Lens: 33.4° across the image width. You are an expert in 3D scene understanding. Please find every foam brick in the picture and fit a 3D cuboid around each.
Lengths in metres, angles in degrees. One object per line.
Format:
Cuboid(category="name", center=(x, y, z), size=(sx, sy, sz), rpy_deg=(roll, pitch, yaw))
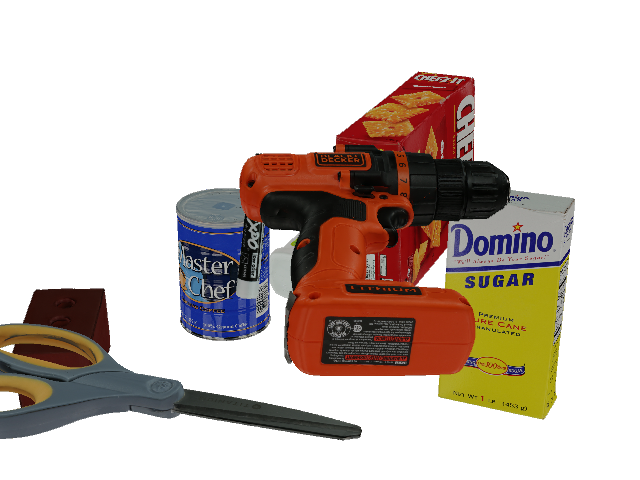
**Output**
Cuboid(category="foam brick", center=(-0.179, 0.076, 0.744), size=(0.053, 0.051, 0.078), rpy_deg=(0, 31, -3))

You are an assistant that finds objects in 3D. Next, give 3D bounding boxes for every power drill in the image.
Cuboid(category="power drill", center=(0.043, 0.005, 0.666), size=(0.184, 0.057, 0.187), rpy_deg=(-1, 33, -4))

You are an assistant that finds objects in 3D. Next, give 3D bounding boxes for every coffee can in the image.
Cuboid(category="coffee can", center=(-0.106, 0.025, 1.179), size=(0.103, 0.140, 0.103), rpy_deg=(1, 23, -1))

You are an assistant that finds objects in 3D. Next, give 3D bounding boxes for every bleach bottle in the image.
Cuboid(category="bleach bottle", center=(0.037, -0.013, 1.337), size=(0.103, 0.068, 0.250), rpy_deg=(13, 35, 23))

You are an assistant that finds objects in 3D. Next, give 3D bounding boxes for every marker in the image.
Cuboid(category="marker", center=(-0.055, -0.012, 0.884), size=(0.020, 0.121, 0.020), rpy_deg=(6, 13, -2))

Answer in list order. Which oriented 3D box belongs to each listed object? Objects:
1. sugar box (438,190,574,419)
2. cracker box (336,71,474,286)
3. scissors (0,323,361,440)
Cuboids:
Cuboid(category="sugar box", center=(0.147, 0.049, 0.854), size=(0.093, 0.176, 0.048), rpy_deg=(8, 23, 22))
Cuboid(category="cracker box", center=(0.089, -0.057, 1.046), size=(0.072, 0.164, 0.213), rpy_deg=(10, 28, 24))
Cuboid(category="scissors", center=(-0.091, 0.079, 0.494), size=(0.202, 0.016, 0.096), rpy_deg=(15, 28, 27))
